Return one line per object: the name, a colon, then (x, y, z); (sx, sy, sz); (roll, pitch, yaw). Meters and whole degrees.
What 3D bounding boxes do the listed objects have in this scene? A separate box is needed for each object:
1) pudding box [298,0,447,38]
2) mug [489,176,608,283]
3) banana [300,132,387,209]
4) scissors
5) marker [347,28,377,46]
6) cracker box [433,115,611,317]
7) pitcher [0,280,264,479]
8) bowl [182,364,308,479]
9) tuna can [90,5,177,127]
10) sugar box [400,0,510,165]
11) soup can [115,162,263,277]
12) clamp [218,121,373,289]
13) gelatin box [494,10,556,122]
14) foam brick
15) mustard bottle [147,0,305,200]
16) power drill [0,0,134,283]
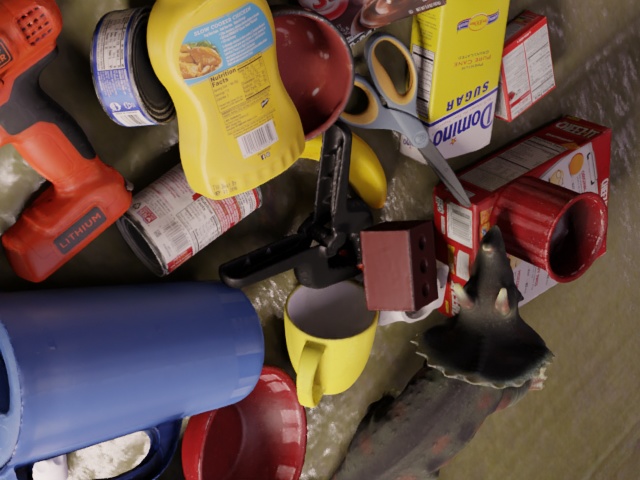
pudding box: (0.034, -0.214, 0.857); (0.090, 0.114, 0.039); (51, 31, -45)
mug: (0.227, -0.008, 1.058); (0.093, 0.082, 0.117); (-51, 134, -11)
banana: (0.003, -0.074, 0.960); (0.197, 0.037, 0.070); (12, 123, -44)
scissors: (0.071, -0.093, 0.984); (0.096, 0.016, 0.201); (-26, 119, -5)
marker: (0.026, -0.179, 0.931); (0.121, 0.020, 0.020); (-39, 134, -20)
cracker box: (0.220, -0.021, 1.159); (0.213, 0.072, 0.164); (-28, 128, -29)
pitcher: (-0.161, 0.105, 0.836); (0.242, 0.145, 0.149); (-5, 116, -44)
bowl: (-0.079, 0.193, 0.997); (0.161, 0.055, 0.162); (-9, 101, -55)
tuna can: (-0.132, -0.125, 0.775); (0.086, 0.034, 0.086); (-3, 90, -72)
sugar box: (0.128, -0.166, 1.012); (0.093, 0.048, 0.176); (-19, 123, -34)
soup can: (-0.106, -0.026, 0.861); (0.102, 0.069, 0.068); (-38, 133, -20)
clamp: (-0.006, 0.001, 0.952); (0.164, 0.036, 0.210); (-49, 154, -7)
gelatin box: (0.201, -0.176, 1.084); (0.073, 0.030, 0.089); (-38, 134, -22)
foam brick: (0.073, 0.024, 0.982); (0.052, 0.051, 0.078); (-20, 107, -58)
mustard bottle: (-0.074, -0.132, 0.769); (0.096, 0.058, 0.191); (-30, 123, -26)
power drill: (-0.226, -0.059, 0.740); (0.184, 0.057, 0.187); (-41, 134, -18)
